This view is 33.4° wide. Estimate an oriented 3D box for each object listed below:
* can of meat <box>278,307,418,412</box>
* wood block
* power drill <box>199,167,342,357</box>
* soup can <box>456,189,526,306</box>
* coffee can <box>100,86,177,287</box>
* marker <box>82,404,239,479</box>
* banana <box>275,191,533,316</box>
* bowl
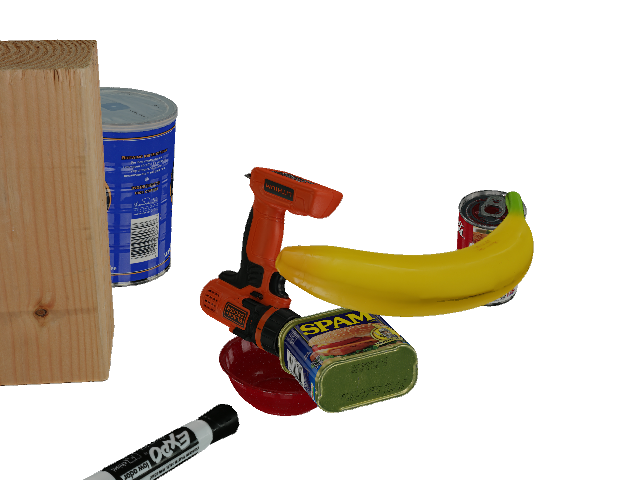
[{"bbox_3d":[0.025,0.104,0.945,0.102,0.057,0.084,-12,26,-20],"label":"can of meat"},{"bbox_3d":[-0.185,-0.019,0.688,0.090,0.206,0.090,-2,22,-8],"label":"wood block"},{"bbox_3d":[-0.040,0.027,1.141,0.185,0.188,0.057,24,10,35],"label":"power drill"},{"bbox_3d":[0.174,0.008,1.100,0.068,0.102,0.068,-1,36,1],"label":"soup can"},{"bbox_3d":[-0.173,-0.046,0.887,0.103,0.140,0.103,5,23,-2],"label":"coffee can"},{"bbox_3d":[-0.082,0.113,0.565,0.020,0.020,0.120,0,12,32],"label":"marker"},{"bbox_3d":[0.067,0.017,0.658,0.197,0.037,0.070,-12,46,-34],"label":"banana"},{"bbox_3d":[-0.044,0.168,1.308,0.162,0.055,0.162,3,23,-1],"label":"bowl"}]
